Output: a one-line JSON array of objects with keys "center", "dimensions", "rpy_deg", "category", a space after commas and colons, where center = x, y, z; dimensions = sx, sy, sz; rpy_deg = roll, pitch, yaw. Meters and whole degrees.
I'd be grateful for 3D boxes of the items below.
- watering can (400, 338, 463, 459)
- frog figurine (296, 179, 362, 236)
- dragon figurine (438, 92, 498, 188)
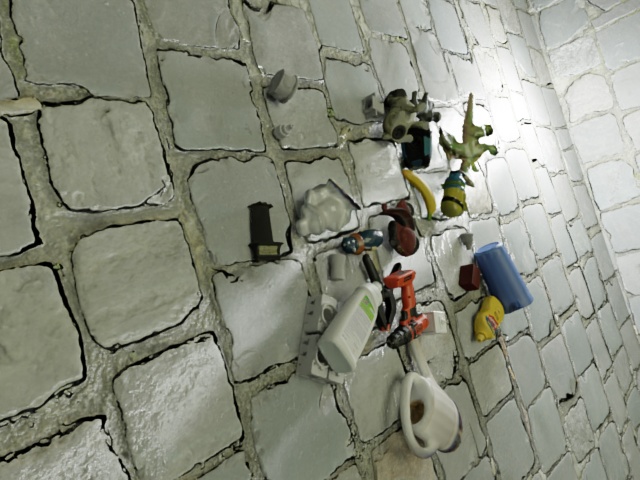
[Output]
[{"center": [0.295, 0.425, 1.403], "dimensions": [0.221, 0.103, 0.356], "rpy_deg": [41, 41, -28], "category": "watering can"}, {"center": [0.004, -0.066, 1.309], "dimensions": [0.160, 0.124, 0.135], "rpy_deg": [-45, 123, -6], "category": "frog figurine"}, {"center": [0.544, -0.388, 1.960], "dimensions": [0.243, 0.121, 0.415], "rpy_deg": [1, 73, -37], "category": "dragon figurine"}]
